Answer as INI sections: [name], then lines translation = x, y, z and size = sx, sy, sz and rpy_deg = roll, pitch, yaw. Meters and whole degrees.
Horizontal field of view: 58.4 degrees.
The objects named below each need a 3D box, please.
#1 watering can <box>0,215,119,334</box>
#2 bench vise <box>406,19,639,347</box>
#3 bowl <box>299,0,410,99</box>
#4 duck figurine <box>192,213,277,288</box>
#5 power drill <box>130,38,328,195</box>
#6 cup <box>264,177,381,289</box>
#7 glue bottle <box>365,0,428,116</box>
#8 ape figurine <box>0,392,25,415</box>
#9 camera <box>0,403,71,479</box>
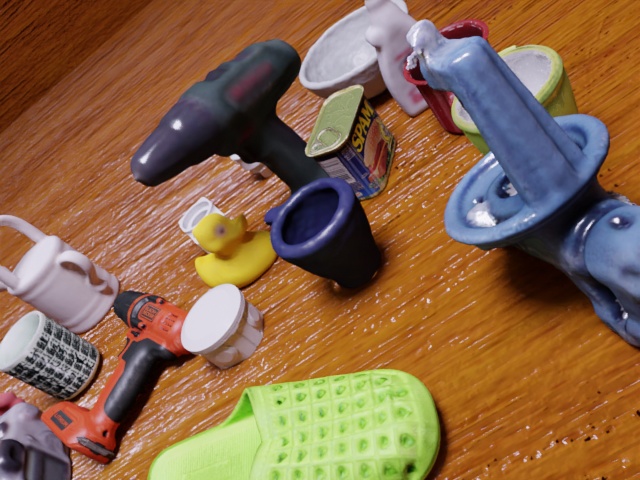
[watering can]
translation = -0.398, 0.046, 0.811
size = 0.172, 0.195, 0.100
rpy_deg = -34, 37, 14
[bench vise]
translation = 0.149, -0.046, 0.352
size = 0.206, 0.220, 0.121
rpy_deg = 16, 66, 51
[bowl]
translation = 0.058, -0.237, 0.761
size = 0.167, 0.075, 0.167
rpy_deg = -26, 39, 23
[duck figurine]
translation = -0.112, 0.007, 0.668
size = 0.104, 0.086, 0.077
rpy_deg = -27, 39, 22
[power drill]
translation = -0.067, -0.094, 0.621
size = 0.075, 0.209, 0.230
rpy_deg = 1, 55, 45
[cup]
translation = 0.005, 0.002, 0.552
size = 0.117, 0.095, 0.092
rpy_deg = 5, 58, 47
[glue bottle]
translation = 0.086, -0.223, 0.634
size = 0.078, 0.174, 0.037
rpy_deg = -39, 36, 7
[ape figurine]
translation = -0.434, 0.231, 0.746
size = 0.075, 0.092, 0.078
rpy_deg = 6, 58, 47
[camera]
translation = -0.356, 0.270, 0.623
size = 0.137, 0.101, 0.142
rpy_deg = -41, 36, 3
